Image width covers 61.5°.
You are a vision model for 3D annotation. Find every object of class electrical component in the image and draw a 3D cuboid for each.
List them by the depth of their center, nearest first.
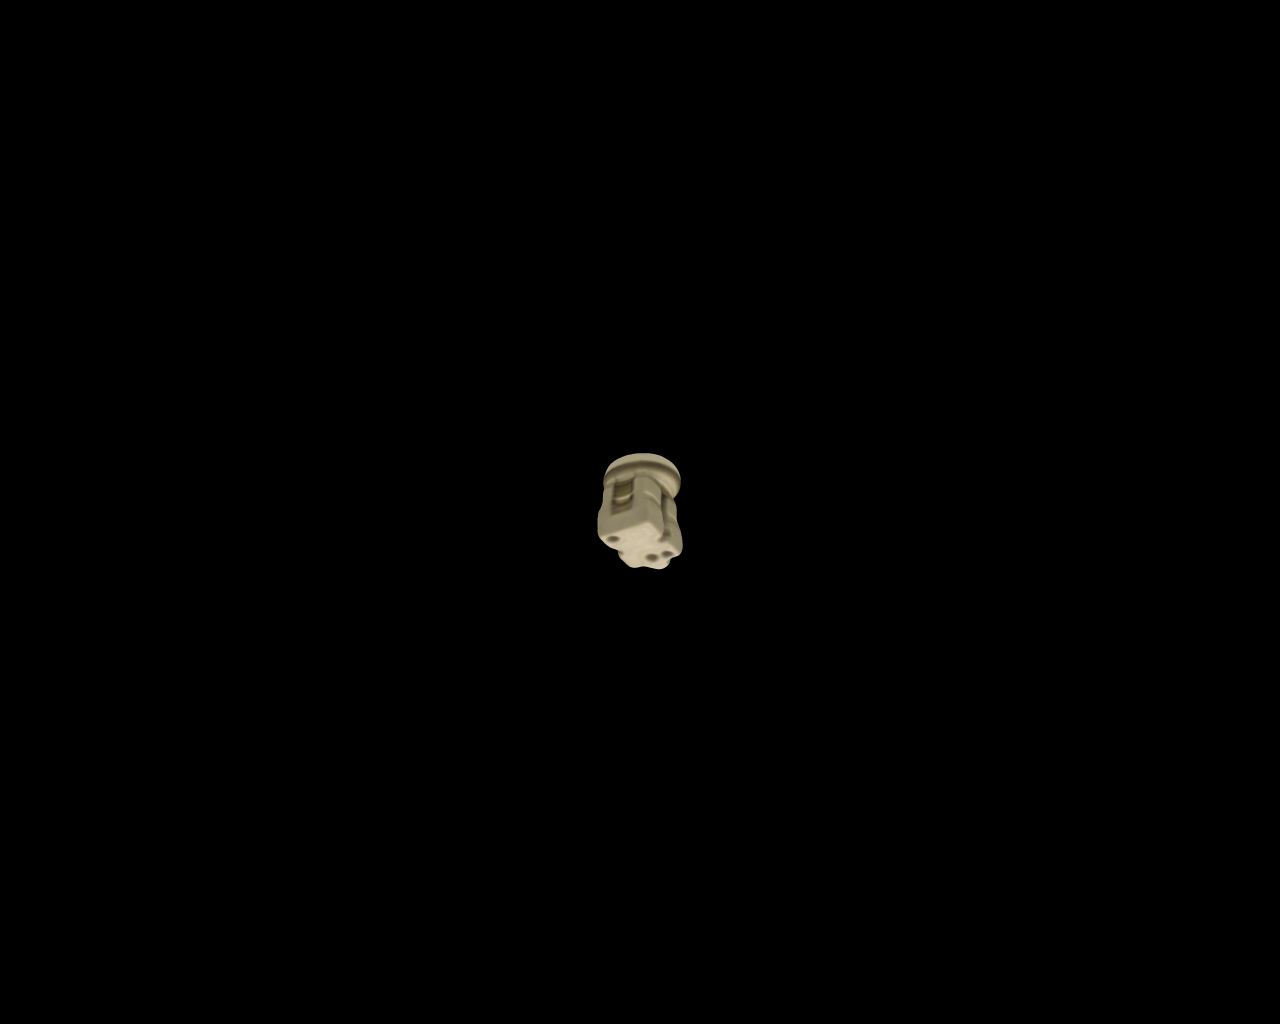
[{"bbox_3d":[0.001,-0.003,0.650,0.048,0.055,0.066,-16,-37,22],"label":"electrical component"}]
